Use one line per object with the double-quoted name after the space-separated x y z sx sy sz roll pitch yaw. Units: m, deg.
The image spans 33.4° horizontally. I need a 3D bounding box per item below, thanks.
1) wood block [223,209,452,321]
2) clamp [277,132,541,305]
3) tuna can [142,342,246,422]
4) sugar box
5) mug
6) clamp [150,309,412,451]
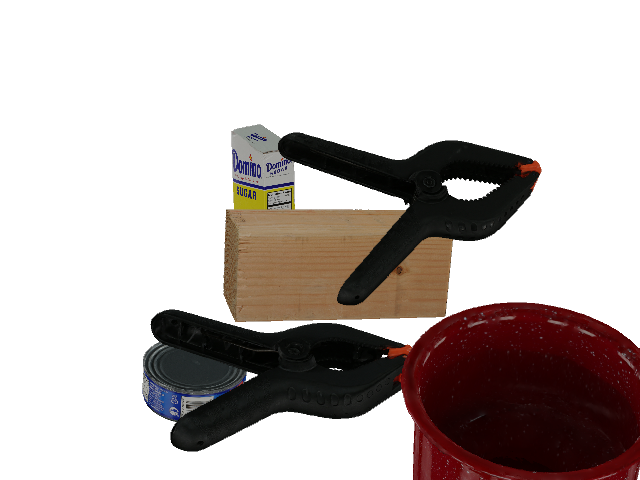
0.014 0.023 1.038 0.206 0.091 0.090 0 15 -13 "wood block"
0.082 -0.027 0.851 0.209 0.164 0.036 -5 -34 -12 "clamp"
-0.104 0.114 0.878 0.086 0.034 0.086 5 26 -3 "tuna can"
-0.066 -0.035 1.221 0.048 0.176 0.093 -14 27 -24 "sugar box"
0.088 0.084 0.399 0.117 0.081 0.093 5 36 9 "mug"
-0.023 0.089 0.671 0.171 0.039 0.120 2 38 -7 "clamp"
